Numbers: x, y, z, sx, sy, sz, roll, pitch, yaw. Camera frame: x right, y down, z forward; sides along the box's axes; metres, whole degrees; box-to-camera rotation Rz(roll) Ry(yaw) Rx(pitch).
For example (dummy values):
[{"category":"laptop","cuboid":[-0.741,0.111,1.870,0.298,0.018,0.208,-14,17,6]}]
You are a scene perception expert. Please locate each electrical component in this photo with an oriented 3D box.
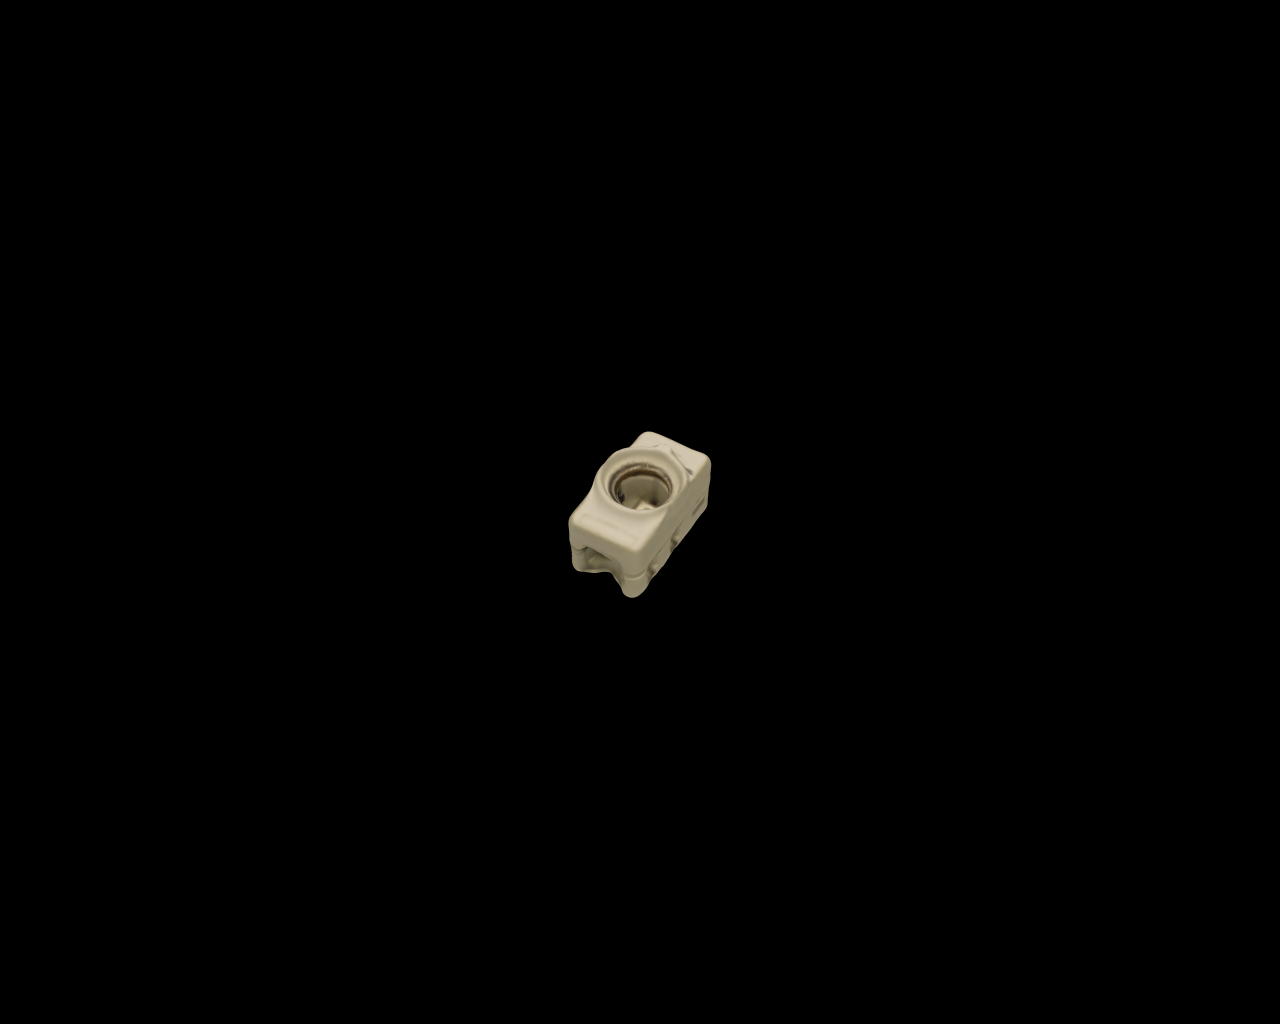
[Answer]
[{"category":"electrical component","cuboid":[0.001,-0.003,0.650,0.050,0.090,0.055,25,-36,20]}]
